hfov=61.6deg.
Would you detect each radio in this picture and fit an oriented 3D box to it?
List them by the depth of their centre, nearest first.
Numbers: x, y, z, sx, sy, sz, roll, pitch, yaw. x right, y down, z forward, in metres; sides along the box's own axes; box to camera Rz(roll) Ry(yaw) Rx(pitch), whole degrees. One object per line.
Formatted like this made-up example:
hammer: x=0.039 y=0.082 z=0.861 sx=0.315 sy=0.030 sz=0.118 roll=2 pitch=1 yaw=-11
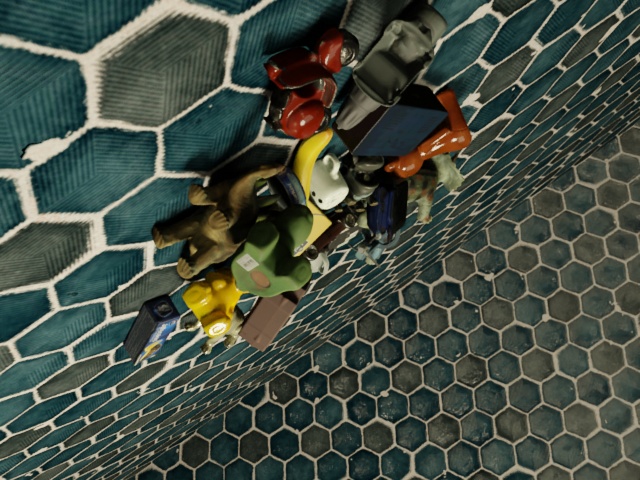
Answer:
radio: x=0.135 y=-0.225 z=1.013 sx=0.229 sy=0.073 sz=0.131 roll=-10 pitch=151 yaw=-51

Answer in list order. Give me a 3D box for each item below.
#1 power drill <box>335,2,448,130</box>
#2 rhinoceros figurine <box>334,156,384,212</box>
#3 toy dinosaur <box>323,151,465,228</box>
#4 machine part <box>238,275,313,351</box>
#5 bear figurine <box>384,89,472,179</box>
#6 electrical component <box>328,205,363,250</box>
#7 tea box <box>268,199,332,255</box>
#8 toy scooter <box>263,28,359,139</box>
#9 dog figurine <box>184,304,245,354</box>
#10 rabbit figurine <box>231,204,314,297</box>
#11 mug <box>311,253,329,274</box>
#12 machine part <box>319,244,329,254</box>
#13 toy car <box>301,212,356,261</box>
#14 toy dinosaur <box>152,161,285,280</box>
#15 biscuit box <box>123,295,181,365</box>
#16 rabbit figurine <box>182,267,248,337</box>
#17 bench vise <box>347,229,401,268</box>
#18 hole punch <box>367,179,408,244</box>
power drill: x=0.097 y=-0.242 z=0.788 sx=0.232 sy=0.086 sz=0.207 roll=-47 pitch=-179 yaw=17
rhinoceros figurine: x=0.081 y=-0.123 z=1.126 sx=0.073 sy=0.112 sz=0.190 roll=0 pitch=165 yaw=-17
toy dinosaur: x=0.193 y=-0.133 z=1.304 sx=0.405 sy=0.131 sz=0.192 roll=-12 pitch=136 yaw=-32
machine part: x=-0.110 y=0.156 z=1.327 sx=0.201 sy=0.087 sz=0.201 roll=-55 pitch=-177 yaw=15
bear figurine: x=0.223 y=-0.218 z=1.170 sx=0.196 sy=0.132 sz=0.120 roll=-21 pitch=166 yaw=19
electrical component: x=0.055 y=-0.032 z=1.401 sx=0.115 sy=0.058 sz=0.134 roll=-24 pitch=160 yaw=-25
tea box: x=-0.073 y=-0.016 z=1.090 sx=0.169 sy=0.068 sz=0.098 roll=-46 pitch=126 yaw=5
toy scooter: x=-0.030 y=-0.209 z=0.742 sx=0.135 sy=0.075 sz=0.183 roll=-22 pitch=155 yaw=-39
dog figurine: x=-0.226 y=0.168 z=1.323 sx=0.172 sy=0.121 sz=0.190 roll=-31 pitch=159 yaw=-55
rabbit figurine: x=-0.066 y=0.016 z=0.910 sx=0.159 sy=0.121 sz=0.170 roll=-46 pitch=-173 yaw=48
mug: x=-0.015 y=0.029 z=1.366 sx=0.081 sy=0.110 sz=0.107 roll=-19 pitch=146 yaw=-22
machine part: x=-0.042 y=0.021 z=1.288 sx=0.139 sy=0.084 sz=0.039 roll=-15 pitch=126 yaw=14
toy car: x=-0.002 y=-0.004 z=1.195 sx=0.202 sy=0.053 sz=0.089 roll=-38 pitch=-167 yaw=-36
toy dinosaur: x=-0.179 y=-0.013 z=0.943 sx=0.198 sy=0.105 sz=0.471 roll=-24 pitch=171 yaw=-45
biscuit box: x=-0.380 y=0.204 z=1.207 sx=0.059 sy=0.063 sz=0.202 roll=-19 pitch=157 yaw=-44
rabbit figurine: x=-0.192 y=0.108 z=1.150 sx=0.173 sy=0.122 sz=0.162 roll=-36 pitch=-175 yaw=-3
bench vise: x=0.151 y=-0.001 z=1.522 sx=0.223 sy=0.129 sz=0.240 roll=-57 pitch=171 yaw=34
hole punch: x=0.138 y=-0.076 z=1.188 sx=0.116 sy=0.092 sz=0.142 roll=-35 pitch=133 yaw=-64
